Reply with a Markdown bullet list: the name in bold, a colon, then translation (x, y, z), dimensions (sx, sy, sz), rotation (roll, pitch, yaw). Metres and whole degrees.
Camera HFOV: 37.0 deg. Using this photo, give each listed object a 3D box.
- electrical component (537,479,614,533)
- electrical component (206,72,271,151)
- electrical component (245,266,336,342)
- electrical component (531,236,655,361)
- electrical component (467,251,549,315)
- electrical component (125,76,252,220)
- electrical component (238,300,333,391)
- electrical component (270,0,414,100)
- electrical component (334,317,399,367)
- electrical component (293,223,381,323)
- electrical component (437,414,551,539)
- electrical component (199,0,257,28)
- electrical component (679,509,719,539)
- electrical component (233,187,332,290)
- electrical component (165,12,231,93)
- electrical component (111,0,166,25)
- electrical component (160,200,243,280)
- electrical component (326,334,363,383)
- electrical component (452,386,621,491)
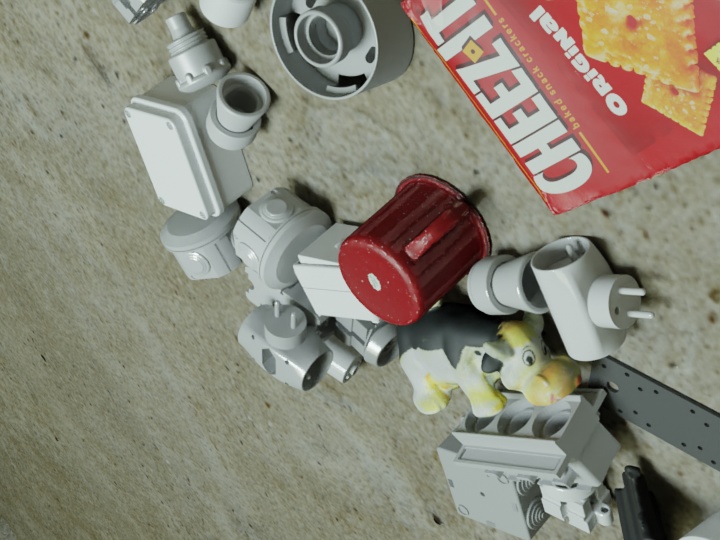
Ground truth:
- **electrical component**: translation (0.177, 0.180, 0.891), dimensions (0.066, 0.048, 0.055), rotation (21, 147, 37)
- **electrical component**: translation (-0.102, -0.131, 0.893), dimensions (0.045, 0.045, 0.055), rotation (45, 149, 5)
- **electrical component**: translation (-0.053, 0.018, 0.984), dimensions (0.089, 0.056, 0.050), rotation (34, 146, 22)
- **electrical component**: translation (0.164, 0.021, 0.733), dimensions (0.079, 0.043, 0.077), rotation (3, 127, 49)
- **electrical component**: translation (0.112, 0.010, 0.784), dimensions (0.055, 0.045, 0.045), rotation (-5, 121, 53)
- **electrical component**: translation (-0.154, -0.109, 0.968), dimensions (0.078, 0.057, 0.113), rotation (20, 139, 38)
- **electrical component**: translation (-0.065, 0.057, 0.943), dimensions (0.077, 0.043, 0.079), rotation (34, 145, 23)
- **electrical component**: translation (-0.012, -0.168, 0.746), dimensions (0.099, 0.064, 0.099), rotation (19, 127, 28)
- **electrical component**: translation (0.010, 0.053, 0.956), dimensions (0.055, 0.048, 0.066), rotation (42, 149, 25)
- **electrical component**: translation (0.000, 0.000, 0.893), dimensions (0.096, 0.062, 0.061), rotation (4, 128, 49)
- **electrical component**: translation (0.123, 0.186, 0.962), dimensions (0.100, 0.048, 0.099), rotation (12, 131, 44)
- **electrical component**: translation (-0.093, -0.213, 0.795), dimensions (0.040, 0.040, 0.078), rotation (46, 148, 4)
- **electrical component**: translation (0.288, 0.218, 0.774), dimensions (0.108, 0.060, 0.108), rotation (43, 154, 27)
- **electrical component**: translation (-0.067, -0.027, 0.931), dimensions (0.051, 0.080, 0.080), rotation (39, 148, 25)
- **electrical component**: translation (-0.138, -0.180, 0.885), dimensions (0.048, 0.048, 0.062), rotation (-9, 110, 54)
- **electrical component**: translation (-0.179, -0.239, 0.857), dimensions (0.057, 0.058, 0.078), rotation (50, 149, -8)
- **electrical component**: translation (-0.144, -0.032, 1.020), dimensions (0.080, 0.080, 0.051), rotation (14, 140, 43)
- **electrical component**: translation (-0.030, 0.079, 1.040), dimensions (0.065, 0.044, 0.044), rotation (32, 146, 16)
- **electrical component**: translation (0.140, 0.134, 0.853), dimensions (0.063, 0.078, 0.121), rotation (45, 154, -22)
